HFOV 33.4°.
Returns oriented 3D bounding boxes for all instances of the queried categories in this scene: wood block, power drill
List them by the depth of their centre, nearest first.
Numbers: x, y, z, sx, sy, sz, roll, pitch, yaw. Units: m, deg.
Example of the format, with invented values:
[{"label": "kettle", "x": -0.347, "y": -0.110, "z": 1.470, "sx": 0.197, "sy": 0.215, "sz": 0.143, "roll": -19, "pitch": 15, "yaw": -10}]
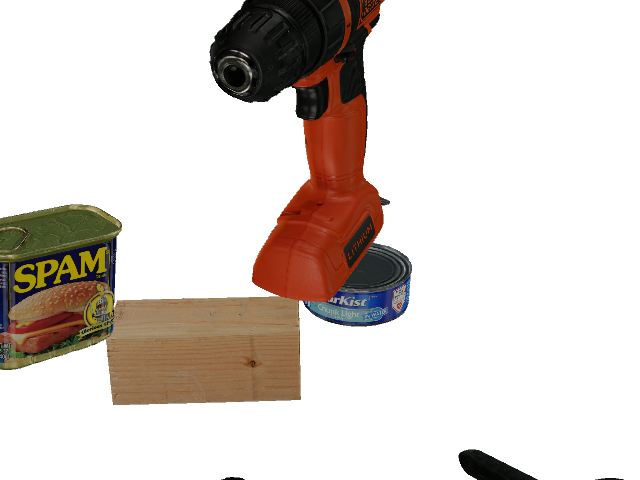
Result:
[{"label": "power drill", "x": -0.004, "y": -0.062, "z": 0.584, "sx": 0.057, "sy": 0.188, "sz": 0.184, "roll": 15, "pitch": 36, "yaw": 19}, {"label": "wood block", "x": -0.126, "y": 0.122, "z": 1.186, "sx": 0.206, "sy": 0.091, "sz": 0.090, "roll": -1, "pitch": 23, "yaw": -1}]

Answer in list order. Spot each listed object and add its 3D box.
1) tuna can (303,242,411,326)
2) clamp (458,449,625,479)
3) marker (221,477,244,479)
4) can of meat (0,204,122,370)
[{"label": "tuna can", "x": 0.028, "y": 0.033, "z": 0.834, "sx": 0.086, "sy": 0.034, "sz": 0.086, "roll": 1, "pitch": 25, "yaw": -1}, {"label": "clamp", "x": 0.194, "y": 0.236, "z": 0.855, "sx": 0.210, "sy": 0.036, "sz": 0.164, "roll": 0, "pitch": 34, "yaw": 24}, {"label": "marker", "x": -0.050, "y": 0.132, "z": 0.414, "sx": 0.020, "sy": 0.020, "sz": 0.121, "roll": 0, "pitch": 24, "yaw": 16}, {"label": "can of meat", "x": -0.184, "y": 0.030, "z": 0.709, "sx": 0.101, "sy": 0.084, "sz": 0.058, "roll": -15, "pitch": 31, "yaw": -42}]
